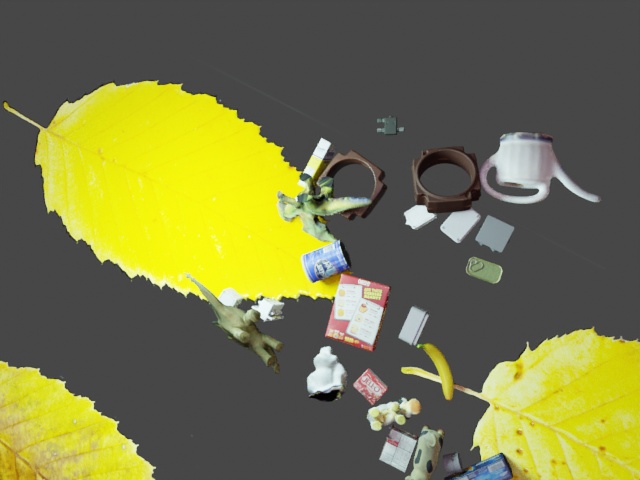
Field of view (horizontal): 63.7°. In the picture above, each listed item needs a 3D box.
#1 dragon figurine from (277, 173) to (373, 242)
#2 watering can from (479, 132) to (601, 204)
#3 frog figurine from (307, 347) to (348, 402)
[{"bbox_3d":[0.005,-0.085,1.689,0.412,0.124,0.237,17,-34,32],"label":"dragon figurine"},{"bbox_3d":[0.665,-0.218,1.565,0.348,0.225,0.103,6,-5,22],"label":"watering can"},{"bbox_3d":[0.020,0.439,1.686,0.136,0.163,0.121,-30,-48,19],"label":"frog figurine"}]
